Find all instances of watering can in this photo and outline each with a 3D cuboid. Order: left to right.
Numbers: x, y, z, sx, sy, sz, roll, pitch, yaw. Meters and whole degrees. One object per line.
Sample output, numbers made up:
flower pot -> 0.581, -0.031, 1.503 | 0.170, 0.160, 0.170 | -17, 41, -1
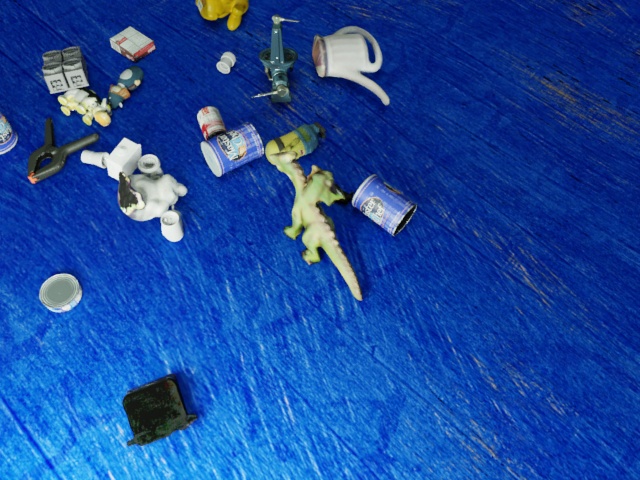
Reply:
watering can -> 0.094, -0.556, 1.629 | 0.224, 0.102, 0.355 | -6, 60, -7

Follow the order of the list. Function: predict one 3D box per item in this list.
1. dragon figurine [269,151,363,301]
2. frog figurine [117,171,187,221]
dragon figurine -> 0.004, -0.063, 1.251 | 0.123, 0.237, 0.416 | -28, 63, -25
frog figurine -> -0.436, -0.118, 1.340 | 0.139, 0.120, 0.160 | 36, 27, 25
